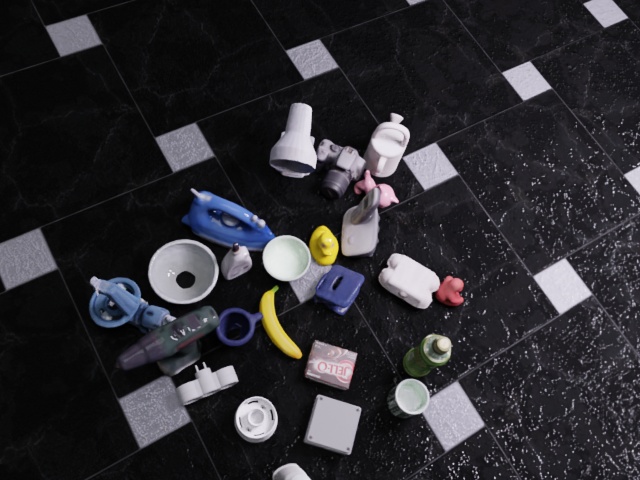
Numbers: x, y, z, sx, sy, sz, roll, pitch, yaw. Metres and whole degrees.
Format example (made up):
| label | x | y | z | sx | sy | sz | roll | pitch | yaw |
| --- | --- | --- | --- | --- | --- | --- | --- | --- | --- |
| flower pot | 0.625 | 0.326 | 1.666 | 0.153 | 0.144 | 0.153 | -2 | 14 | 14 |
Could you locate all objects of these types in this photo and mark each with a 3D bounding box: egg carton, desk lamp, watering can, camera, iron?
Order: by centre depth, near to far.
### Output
| label | x | y | z | sx | sy | sz | roll | pitch | yaw |
| --- | --- | --- | --- | --- | --- | --- | --- | --- | --- |
| iron | -0.216 | -0.055 | 1.450 | 0.258 | 0.141 | 0.119 | 21 | 65 | 0 |
| egg carton | 0.231 | 0.108 | 1.490 | 0.150 | 0.069 | 0.107 | 30 | 66 | 5 |
| desk lamp | -0.067 | -0.248 | 1.518 | 0.118 | 0.213 | 0.203 | 9 | 66 | -5 |
| camera | 0.041 | -0.192 | 1.573 | 0.143 | 0.101 | 0.137 | 25 | 65 | 3 |
| watering can | 0.185 | -0.270 | 1.578 | 0.101 | 0.194 | 0.173 | -1 | 67 | -9 |

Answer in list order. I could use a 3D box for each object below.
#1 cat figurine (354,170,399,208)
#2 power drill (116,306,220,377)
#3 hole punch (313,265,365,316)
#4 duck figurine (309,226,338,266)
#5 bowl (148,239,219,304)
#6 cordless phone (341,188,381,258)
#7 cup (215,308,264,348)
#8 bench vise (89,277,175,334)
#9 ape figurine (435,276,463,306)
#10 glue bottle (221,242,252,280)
| label | x | y | z | sx | sy | sz | roll | pitch | yaw |
| --- | --- | --- | --- | --- | --- | --- | --- | --- | --- |
| cat figurine | 0.154 | -0.132 | 1.555 | 0.067 | 0.117 | 0.127 | -26 | 73 | -18 |
| power drill | -0.327 | 0.236 | 1.269 | 0.230 | 0.208 | 0.075 | -32 | 75 | -20 |
| hole punch | 0.046 | 0.122 | 1.442 | 0.101 | 0.091 | 0.109 | 32 | 66 | 6 |
| duck figurine | 0.014 | 0.005 | 1.491 | 0.077 | 0.086 | 0.104 | -5 | 68 | -11 |
| bowl | -0.332 | 0.088 | 1.406 | 0.167 | 0.074 | 0.167 | 3 | 66 | -7 |
| cordless phone | 0.115 | -0.043 | 1.473 | 0.094 | 0.185 | 0.147 | 5 | 66 | -7 |
| cup | -0.191 | 0.211 | 1.364 | 0.118 | 0.095 | 0.091 | -24 | 72 | -18 |
| bench vise | -0.427 | 0.136 | 1.290 | 0.207 | 0.219 | 0.121 | 3 | 66 | -8 |
| ape figurine | 0.343 | 0.128 | 1.487 | 0.076 | 0.092 | 0.078 | 1 | 67 | -8 |
| glue bottle | -0.203 | 0.044 | 1.392 | 0.078 | 0.173 | 0.037 | -25 | 72 | -18 |
